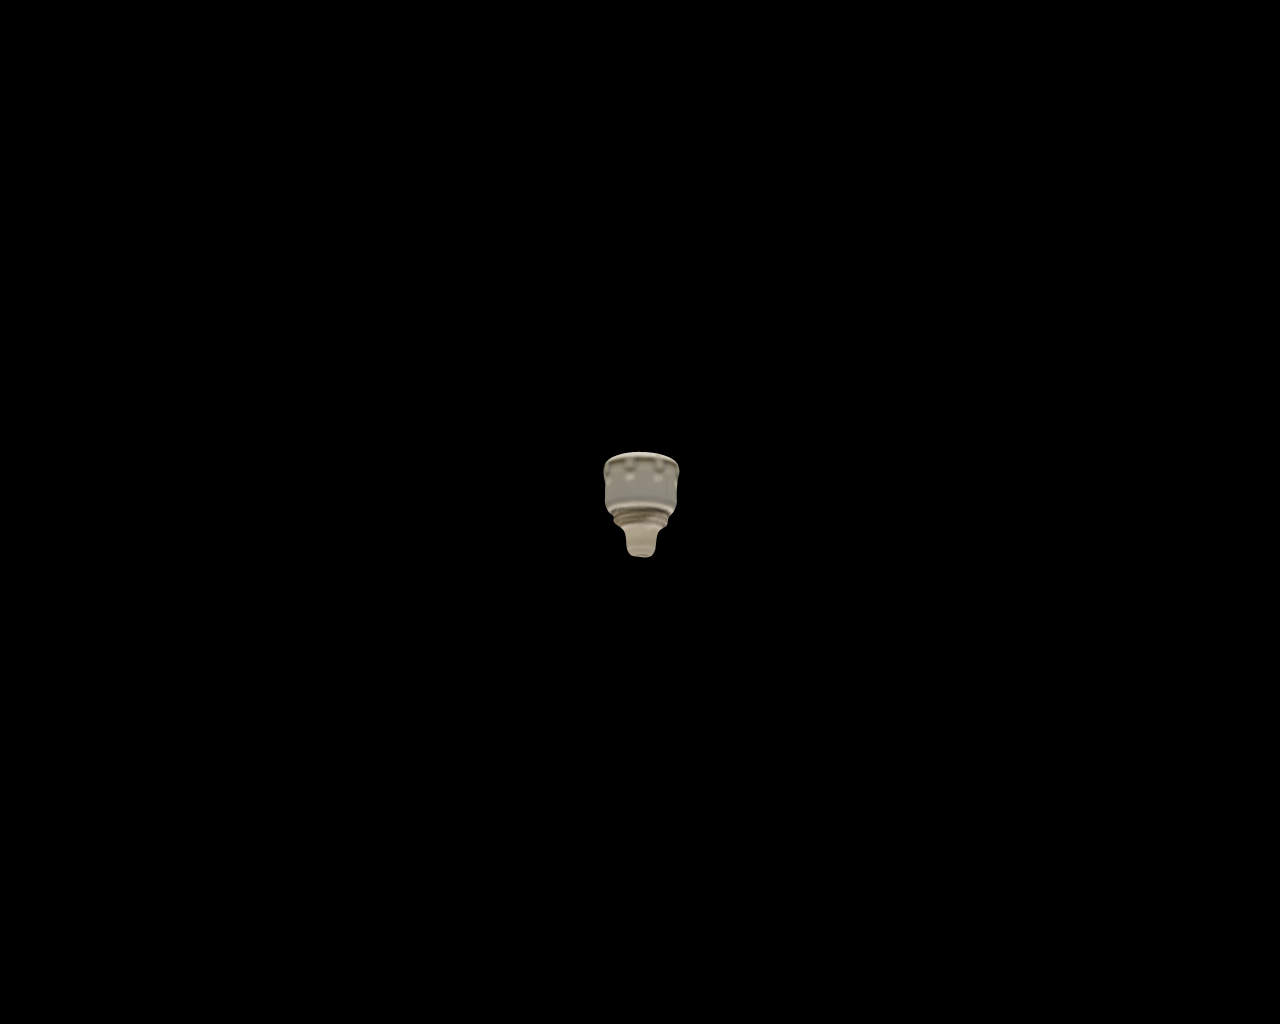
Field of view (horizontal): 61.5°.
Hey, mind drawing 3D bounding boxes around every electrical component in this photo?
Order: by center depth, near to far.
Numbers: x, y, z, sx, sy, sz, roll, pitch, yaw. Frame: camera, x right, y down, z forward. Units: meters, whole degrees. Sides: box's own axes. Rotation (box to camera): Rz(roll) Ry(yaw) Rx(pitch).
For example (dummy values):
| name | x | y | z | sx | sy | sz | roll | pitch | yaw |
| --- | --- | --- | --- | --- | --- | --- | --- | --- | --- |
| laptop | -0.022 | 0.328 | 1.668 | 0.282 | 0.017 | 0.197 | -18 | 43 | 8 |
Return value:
| name | x | y | z | sx | sy | sz | roll | pitch | yaw |
| --- | --- | --- | --- | --- | --- | --- | --- | --- | --- |
| electrical component | 0.001 | -0.003 | 0.650 | 0.048 | 0.062 | 0.048 | 0 | -14 | 0 |
